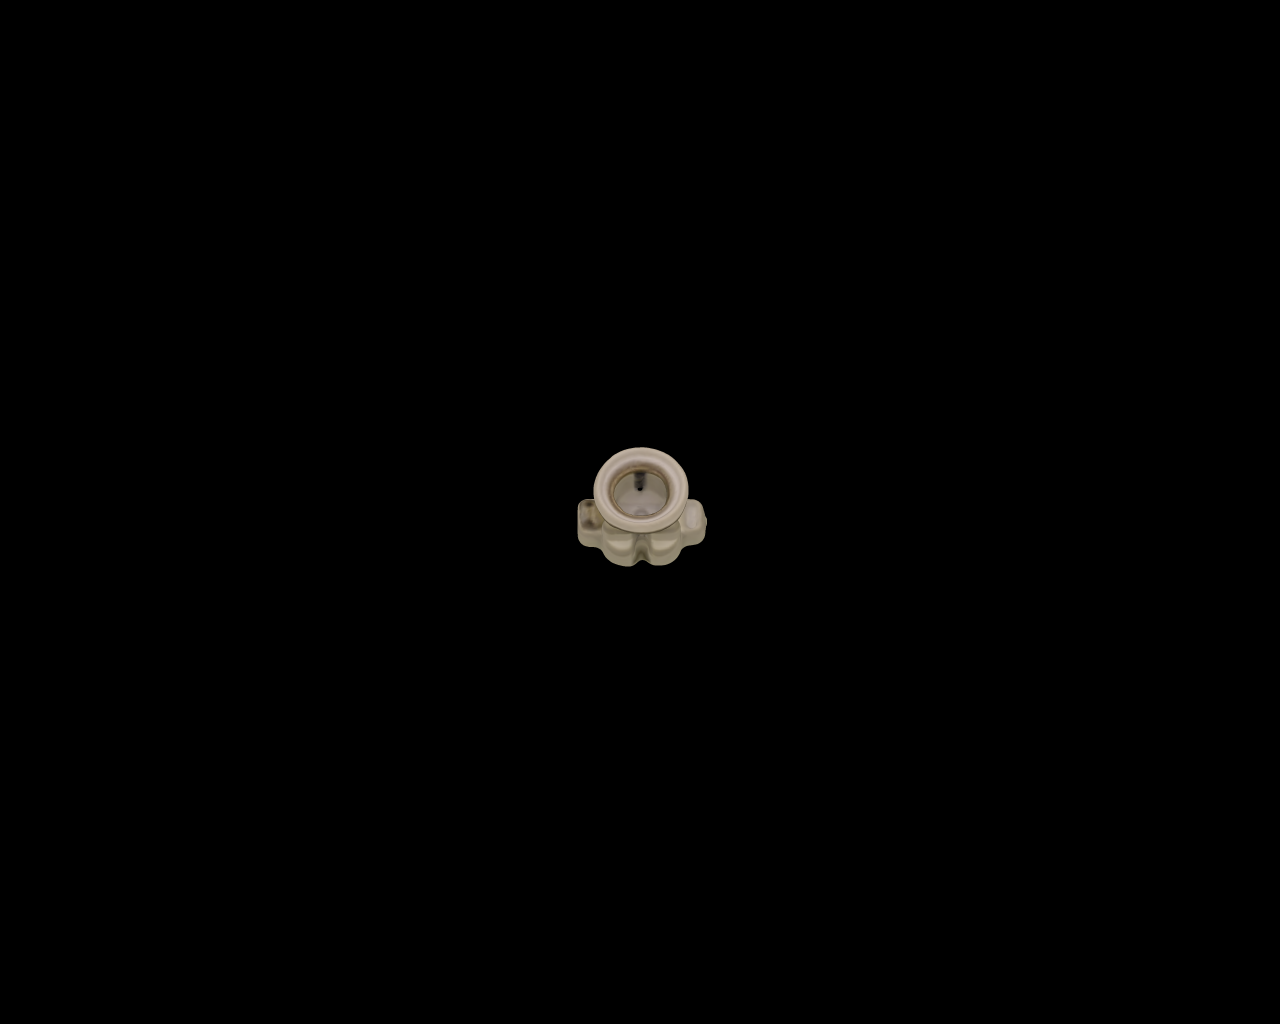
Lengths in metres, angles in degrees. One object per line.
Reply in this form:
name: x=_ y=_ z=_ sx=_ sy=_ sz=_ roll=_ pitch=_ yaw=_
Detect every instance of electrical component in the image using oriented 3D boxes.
electrical component: x=0.001 y=-0.003 z=0.650 sx=0.078 sy=0.058 sz=0.056 roll=0 pitch=-28 yaw=0
